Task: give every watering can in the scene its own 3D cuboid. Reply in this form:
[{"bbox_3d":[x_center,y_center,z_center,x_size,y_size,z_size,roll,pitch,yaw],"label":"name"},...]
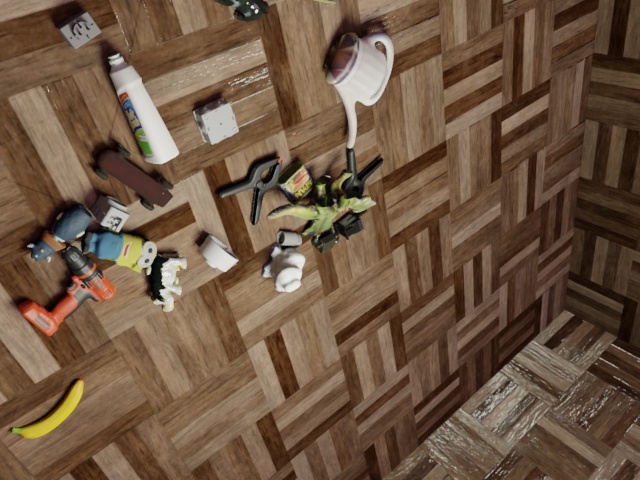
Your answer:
[{"bbox_3d":[0.103,-0.455,1.514,0.223,0.105,0.346,17,99,-43],"label":"watering can"}]

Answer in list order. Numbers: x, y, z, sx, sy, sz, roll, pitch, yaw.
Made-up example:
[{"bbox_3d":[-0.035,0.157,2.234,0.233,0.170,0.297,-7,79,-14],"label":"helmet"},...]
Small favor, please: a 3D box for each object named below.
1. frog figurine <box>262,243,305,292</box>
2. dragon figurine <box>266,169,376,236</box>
[{"bbox_3d":[-0.093,0.100,1.588,0.138,0.161,0.121,-53,136,-5],"label":"frog figurine"},{"bbox_3d":[0.005,-0.080,1.591,0.413,0.124,0.237,-21,150,-24],"label":"dragon figurine"}]
